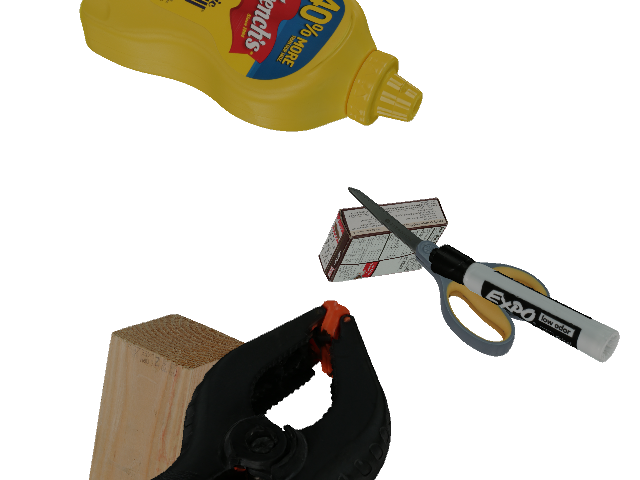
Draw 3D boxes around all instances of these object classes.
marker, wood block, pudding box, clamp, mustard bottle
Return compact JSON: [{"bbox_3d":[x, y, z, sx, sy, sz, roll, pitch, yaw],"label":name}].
[{"bbox_3d":[0.110,0.032,0.600,0.121,0.020,0.020,29,18,35],"label":"marker"},{"bbox_3d":[-0.136,0.180,0.928,0.090,0.206,0.090,20,18,28],"label":"wood block"},{"bbox_3d":[0.064,0.000,1.096,0.113,0.039,0.090,-9,-31,-22],"label":"pudding box"},{"bbox_3d":[-0.014,0.092,0.387,0.120,0.039,0.171,25,49,18],"label":"clamp"},{"bbox_3d":[-0.032,-0.113,0.600,0.192,0.096,0.058,26,-29,13],"label":"mustard bottle"}]

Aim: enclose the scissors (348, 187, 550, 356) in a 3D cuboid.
[{"bbox_3d":[0.107,0.011,0.852,0.096,0.016,0.202,-14,48,-21],"label":"scissors"}]
